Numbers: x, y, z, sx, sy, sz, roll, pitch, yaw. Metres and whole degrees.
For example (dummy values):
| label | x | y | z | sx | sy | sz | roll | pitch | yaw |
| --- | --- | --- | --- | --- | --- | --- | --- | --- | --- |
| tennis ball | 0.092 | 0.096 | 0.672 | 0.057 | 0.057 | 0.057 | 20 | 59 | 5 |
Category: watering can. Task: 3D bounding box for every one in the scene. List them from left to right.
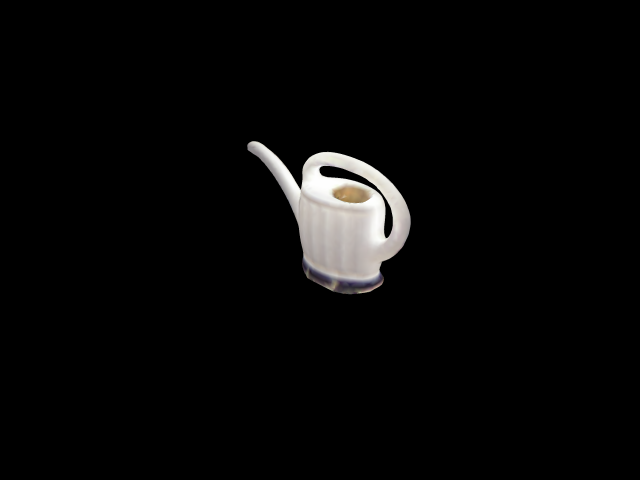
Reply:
| label | x | y | z | sx | sy | sz | roll | pitch | yaw |
| --- | --- | --- | --- | --- | --- | --- | --- | --- | --- |
| watering can | 0.003 | -0.043 | 0.850 | 0.105 | 0.220 | 0.350 | -22 | 33 | -40 |
